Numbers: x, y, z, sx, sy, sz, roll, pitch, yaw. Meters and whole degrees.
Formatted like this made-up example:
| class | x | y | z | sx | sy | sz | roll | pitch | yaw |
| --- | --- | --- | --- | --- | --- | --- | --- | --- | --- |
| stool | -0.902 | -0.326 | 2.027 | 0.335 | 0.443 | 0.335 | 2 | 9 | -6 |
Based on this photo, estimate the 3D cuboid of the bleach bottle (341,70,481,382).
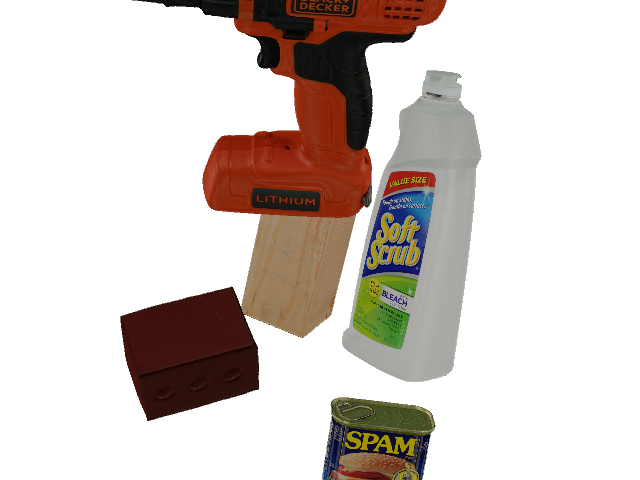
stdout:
| class | x | y | z | sx | sy | sz | roll | pitch | yaw |
| --- | --- | --- | --- | --- | --- | --- | --- | --- | --- |
| bleach bottle | 0.080 | -0.015 | 0.886 | 0.067 | 0.251 | 0.103 | -8 | 22 | -38 |

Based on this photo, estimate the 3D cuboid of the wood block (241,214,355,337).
| class | x | y | z | sx | sy | sz | roll | pitch | yaw |
| --- | --- | --- | --- | --- | --- | --- | --- | --- | --- |
| wood block | -0.020 | -0.004 | 1.272 | 0.090 | 0.206 | 0.090 | 20 | 22 | 17 |

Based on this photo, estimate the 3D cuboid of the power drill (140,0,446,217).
| class | x | y | z | sx | sy | sz | roll | pitch | yaw |
| --- | --- | --- | --- | --- | --- | --- | --- | --- | --- |
| power drill | -0.030 | -0.096 | 0.610 | 0.184 | 0.057 | 0.188 | 4 | -41 | -3 |

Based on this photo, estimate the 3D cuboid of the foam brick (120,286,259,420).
| class | x | y | z | sx | sy | sz | roll | pitch | yaw |
| --- | --- | --- | --- | --- | --- | --- | --- | --- | --- |
| foam brick | -0.084 | 0.073 | 0.686 | 0.078 | 0.051 | 0.053 | -15 | -37 | -13 |

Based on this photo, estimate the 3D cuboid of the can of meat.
| class | x | y | z | sx | sy | sz | roll | pitch | yaw |
| --- | --- | --- | --- | --- | --- | --- | --- | --- | --- |
| can of meat | 0.055 | 0.208 | 1.049 | 0.102 | 0.084 | 0.057 | 7 | 16 | -4 |
